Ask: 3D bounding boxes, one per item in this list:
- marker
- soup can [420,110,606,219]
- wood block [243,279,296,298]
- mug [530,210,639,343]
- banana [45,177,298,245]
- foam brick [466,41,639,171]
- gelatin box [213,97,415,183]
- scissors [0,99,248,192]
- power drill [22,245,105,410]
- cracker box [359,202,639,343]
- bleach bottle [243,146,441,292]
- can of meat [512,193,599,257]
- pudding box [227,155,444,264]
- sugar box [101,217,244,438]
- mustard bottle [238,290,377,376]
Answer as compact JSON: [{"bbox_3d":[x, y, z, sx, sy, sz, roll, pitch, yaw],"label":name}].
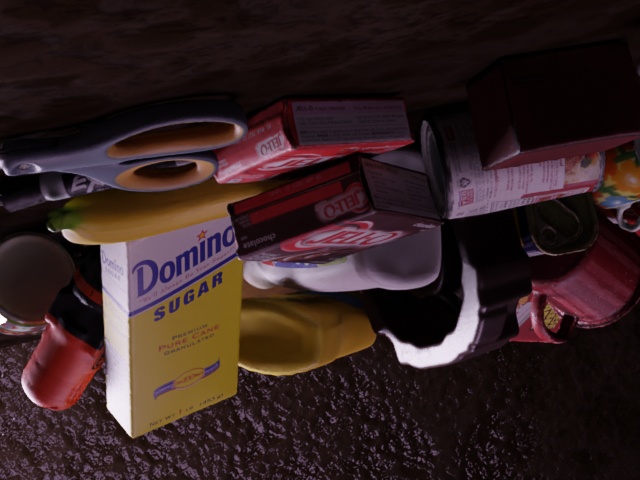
[{"bbox_3d":[-0.122,-0.036,0.590,0.121,0.020,0.020,-12,175,7],"label":"marker"},{"bbox_3d":[0.122,-0.055,0.683,0.102,0.068,0.068,-11,175,-3],"label":"soup can"},{"bbox_3d":[-0.067,0.054,1.001,0.206,0.091,0.090,-31,178,-9],"label":"wood block"},{"bbox_3d":[0.198,0.025,0.851,0.081,0.117,0.093,30,170,-41],"label":"mug"},{"bbox_3d":[-0.074,-0.026,0.647,0.197,0.037,0.070,-16,-166,-25],"label":"banana"},{"bbox_3d":[0.128,-0.073,0.583,0.078,0.053,0.051,-9,175,-14],"label":"foam brick"},{"bbox_3d":[-0.005,-0.055,0.590,0.089,0.030,0.073,-8,174,-40],"label":"gelatin box"},{"bbox_3d":[-0.134,-0.035,0.528,0.201,0.016,0.096,-11,163,-1],"label":"scissors"},{"bbox_3d":[-0.139,0.034,0.831,0.185,0.057,0.187,-55,169,17],"label":"power drill"},{"bbox_3d":[0.165,0.012,0.957,0.213,0.072,0.164,5,131,-36],"label":"cracker box"},{"bbox_3d":[-0.005,0.001,0.819,0.068,0.102,0.251,4,169,-29],"label":"bleach bottle"},{"bbox_3d":[0.151,-0.036,0.787,0.057,0.102,0.084,-10,177,-23],"label":"can of meat"},{"bbox_3d":[0.011,-0.015,0.638,0.090,0.039,0.113,-18,172,25],"label":"pudding box"},{"bbox_3d":[-0.101,0.048,0.741,0.093,0.176,0.048,-21,-135,-32],"label":"sugar box"},{"bbox_3d":[-0.005,0.070,0.887,0.096,0.058,0.191,5,-176,23],"label":"mustard bottle"}]
